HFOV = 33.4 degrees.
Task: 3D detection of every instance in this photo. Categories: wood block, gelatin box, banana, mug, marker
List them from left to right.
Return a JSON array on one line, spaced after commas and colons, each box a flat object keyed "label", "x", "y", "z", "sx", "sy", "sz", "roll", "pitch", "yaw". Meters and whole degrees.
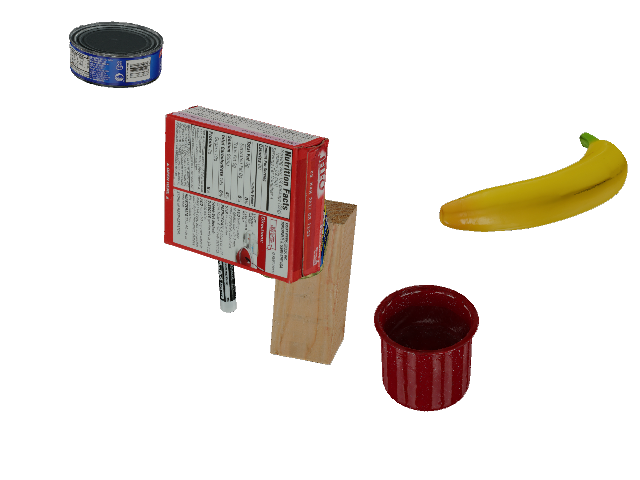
[{"label": "marker", "x": -0.106, "y": 0.027, "z": 1.201, "sx": 0.020, "sy": 0.121, "sz": 0.020, "roll": 0, "pitch": 32, "yaw": 0}, {"label": "gelatin box", "x": -0.040, "y": -0.025, "z": 0.555, "sx": 0.089, "sy": 0.073, "sz": 0.030, "roll": 16, "pitch": 25, "yaw": 30}, {"label": "wood block", "x": -0.010, "y": 0.053, "z": 1.473, "sx": 0.090, "sy": 0.206, "sz": 0.090, "roll": 9, "pitch": 22, "yaw": 10}, {"label": "mug", "x": 0.098, "y": 0.093, "z": 0.982, "sx": 0.093, "sy": 0.081, "sz": 0.117, "roll": 2, "pitch": 38, "yaw": 8}, {"label": "banana", "x": 0.174, "y": -0.039, "z": 0.797, "sx": 0.197, "sy": 0.037, "sz": 0.070, "roll": -24, "pitch": 22, "yaw": -39}]

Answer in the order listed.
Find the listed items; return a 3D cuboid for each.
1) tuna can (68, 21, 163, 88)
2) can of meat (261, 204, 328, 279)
[{"label": "tuna can", "x": -0.189, "y": -0.172, "z": 0.990, "sx": 0.086, "sy": 0.034, "sz": 0.086, "roll": 5, "pitch": 30, "yaw": -3}, {"label": "can of meat", "x": -0.025, "y": -0.026, "z": 0.852, "sx": 0.057, "sy": 0.084, "sz": 0.102, "roll": -3, "pitch": 24, "yaw": 7}]
